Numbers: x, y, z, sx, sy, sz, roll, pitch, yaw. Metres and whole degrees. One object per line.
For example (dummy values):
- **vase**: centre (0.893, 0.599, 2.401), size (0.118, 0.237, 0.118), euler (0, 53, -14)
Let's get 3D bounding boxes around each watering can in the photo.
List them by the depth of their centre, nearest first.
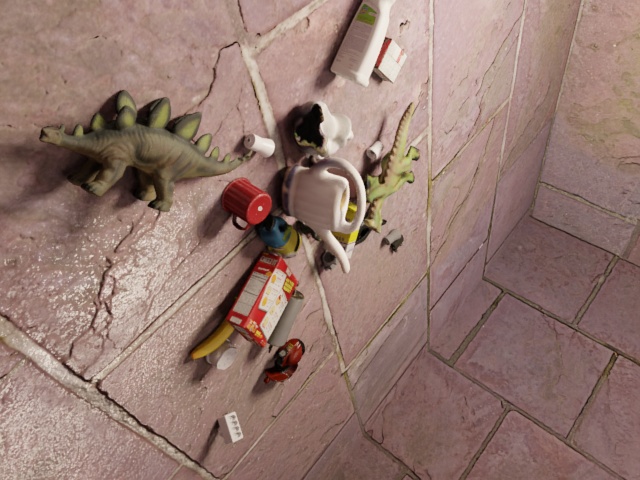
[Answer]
- **watering can**: centre (0.004, -0.067, 1.340), size (0.225, 0.339, 0.106), euler (18, 38, 17)

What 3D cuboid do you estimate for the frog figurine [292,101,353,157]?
- **frog figurine**: centre (0.008, -0.276, 1.272), size (0.121, 0.137, 0.161), euler (-22, 4, 30)

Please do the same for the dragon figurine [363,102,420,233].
- **dragon figurine**: centre (0.201, -0.200, 1.576), size (0.123, 0.400, 0.247), euler (21, 41, 22)
